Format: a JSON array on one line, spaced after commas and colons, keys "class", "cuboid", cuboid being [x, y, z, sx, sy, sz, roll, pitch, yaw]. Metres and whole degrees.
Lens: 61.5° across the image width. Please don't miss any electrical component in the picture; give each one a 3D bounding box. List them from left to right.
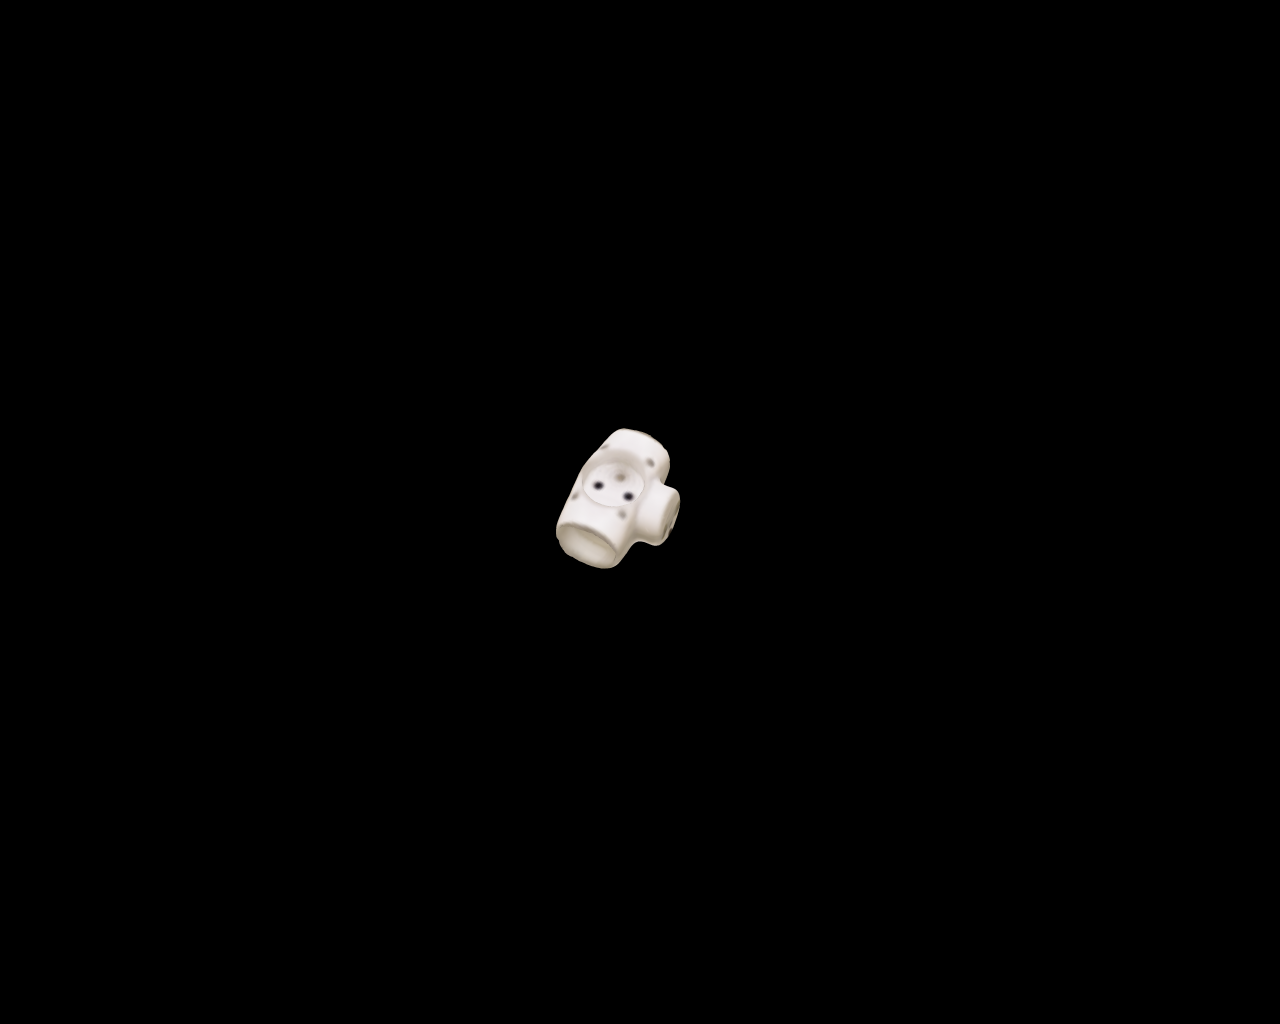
[{"class": "electrical component", "cuboid": [0.001, -0.003, 0.650, 0.079, 0.077, 0.044, 21, -32, 14]}]
